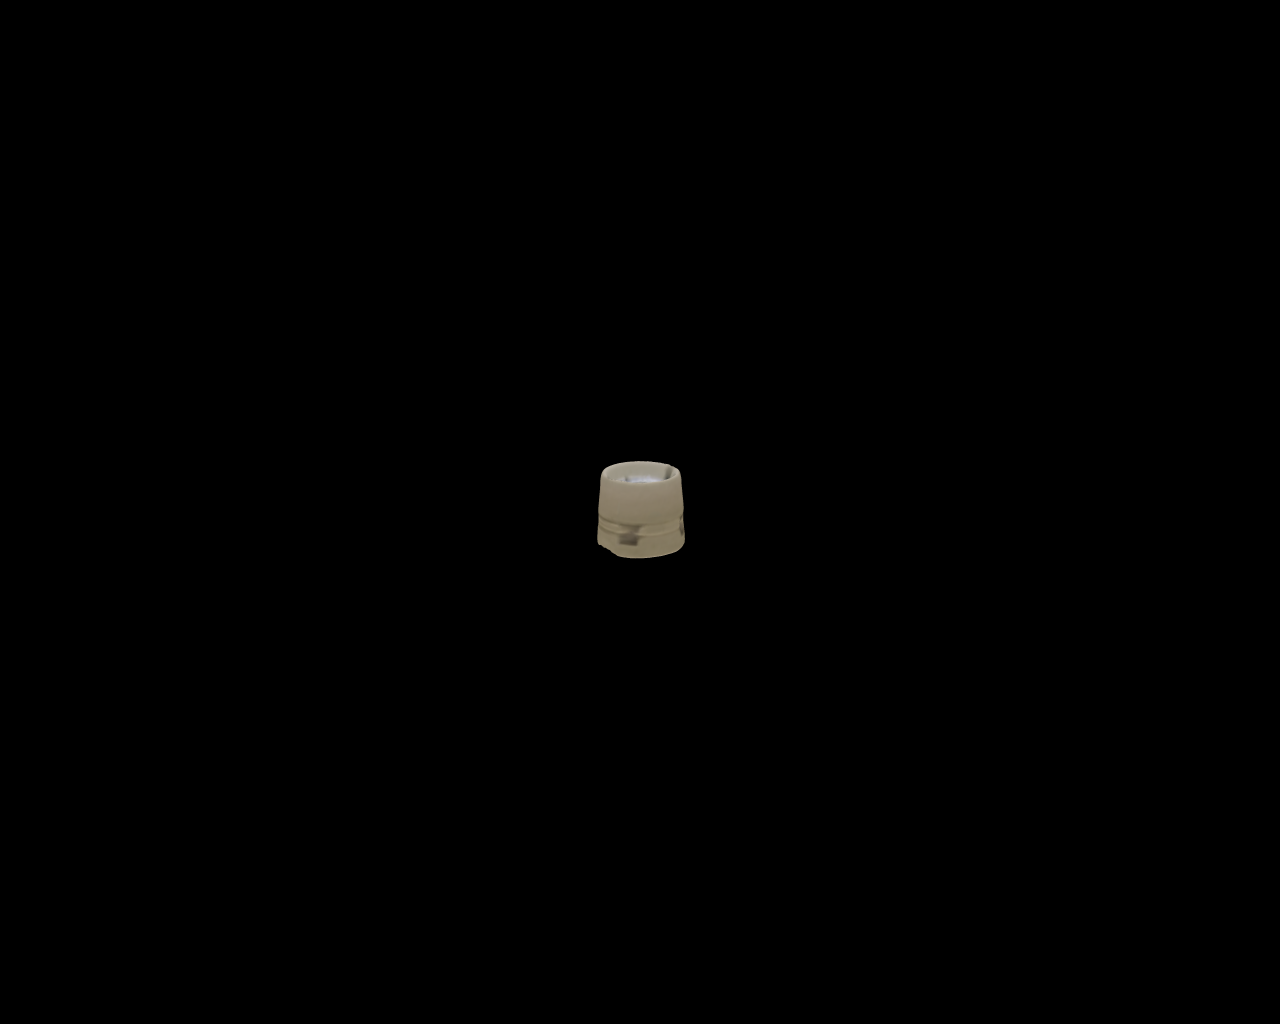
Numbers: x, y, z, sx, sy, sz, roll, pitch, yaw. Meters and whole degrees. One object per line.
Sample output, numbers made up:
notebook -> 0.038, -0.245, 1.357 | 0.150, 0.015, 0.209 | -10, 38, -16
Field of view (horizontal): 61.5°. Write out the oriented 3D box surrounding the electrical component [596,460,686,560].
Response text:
electrical component -> 0.001, -0.003, 0.650 | 0.055, 0.047, 0.055 | 0, 19, 0
